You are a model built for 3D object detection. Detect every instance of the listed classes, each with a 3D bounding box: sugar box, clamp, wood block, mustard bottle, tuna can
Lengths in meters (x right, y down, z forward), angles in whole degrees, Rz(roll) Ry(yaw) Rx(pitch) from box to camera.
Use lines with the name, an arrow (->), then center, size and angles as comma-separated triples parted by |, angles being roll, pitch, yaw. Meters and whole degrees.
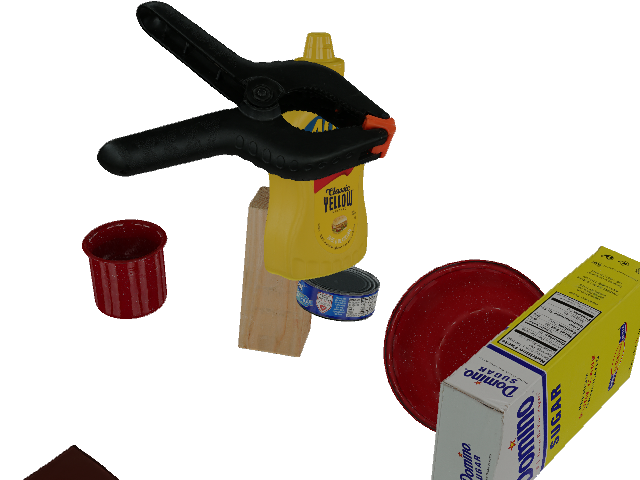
sugar box -> 0.134, 0.083, 0.633 | 0.048, 0.093, 0.175 | 24, 41, 31
clamp -> -0.042, -0.086, 0.634 | 0.171, 0.120, 0.039 | 5, -23, -12
wood block -> -0.055, 0.041, 1.453 | 0.090, 0.206, 0.090 | 8, 22, 5
mustard bottle -> -0.002, -0.070, 0.856 | 0.096, 0.192, 0.058 | -16, 24, -41
tuna can -> 0.018, 0.054, 1.122 | 0.086, 0.034, 0.086 | 9, 19, -3

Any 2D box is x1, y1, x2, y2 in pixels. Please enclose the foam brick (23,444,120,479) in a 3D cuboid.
foam brick -> -0.098, 0.138, 0.458 | 0.078, 0.051, 0.052 | 27, 45, 34

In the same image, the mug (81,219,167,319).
mug -> -0.224, 0.030, 1.200 | 0.117, 0.081, 0.093 | 24, 39, 35

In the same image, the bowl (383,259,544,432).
bowl -> 0.138, 0.099, 0.921 | 0.162, 0.162, 0.055 | 0, 6, -7
